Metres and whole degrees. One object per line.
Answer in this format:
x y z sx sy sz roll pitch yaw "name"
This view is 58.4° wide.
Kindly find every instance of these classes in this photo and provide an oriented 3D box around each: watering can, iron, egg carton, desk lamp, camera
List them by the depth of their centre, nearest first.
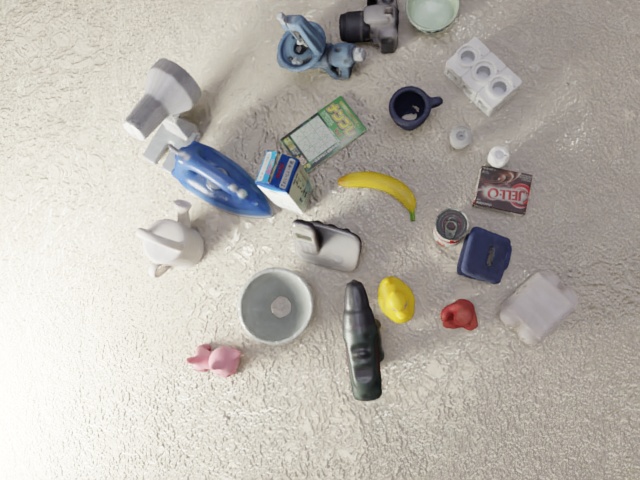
0.450 0.138 1.185 0.150 0.069 0.107 -45 78 -1 "egg carton"
-0.331 -0.003 1.249 0.100 0.194 0.173 1 81 8 "watering can"
-0.222 -0.134 1.282 0.258 0.141 0.119 31 86 11 "iron"
-0.345 -0.274 1.284 0.117 0.213 0.203 29 86 11 "desk lamp"
0.113 -0.513 1.318 0.136 0.101 0.143 -1 81 8 "camera"

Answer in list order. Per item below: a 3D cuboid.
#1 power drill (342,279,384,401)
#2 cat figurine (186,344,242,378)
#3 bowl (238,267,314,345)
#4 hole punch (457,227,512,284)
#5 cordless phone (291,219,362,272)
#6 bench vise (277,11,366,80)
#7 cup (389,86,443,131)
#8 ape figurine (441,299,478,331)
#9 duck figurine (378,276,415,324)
0.086 0.201 1.153 0.075 0.208 0.230 -8 80 7 "power drill"
-0.224 0.261 1.232 0.127 0.118 0.067 2 81 8 "cat figurine"
-0.091 0.145 1.254 0.167 0.075 0.167 -1 81 8 "bowl"
0.349 0.032 1.204 0.101 0.091 0.109 15 83 10 "hole punch"
0.011 0.004 1.206 0.147 0.185 0.094 12 83 10 "cordless phone"
-0.008 -0.442 1.262 0.207 0.220 0.121 -8 80 7 "bench vise"
0.212 -0.286 1.271 0.117 0.095 0.092 -12 79 6 "cup"
0.294 0.159 1.191 0.077 0.092 0.076 38 88 12 "ape figurine"
0.162 0.126 1.217 0.077 0.086 0.104 -23 79 4 "duck figurine"
